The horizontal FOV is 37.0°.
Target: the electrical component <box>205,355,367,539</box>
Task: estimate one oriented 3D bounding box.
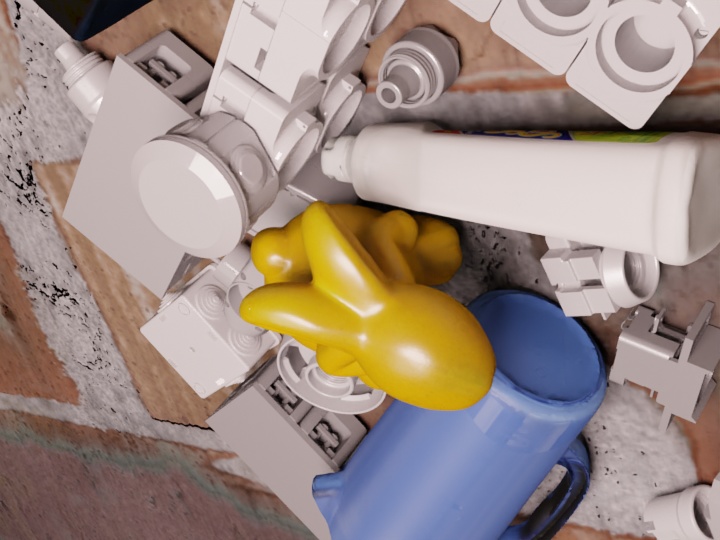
[{"bbox_3d":[-0.044,0.149,0.919,0.150,0.061,0.089,47,137,-5],"label":"electrical component"}]

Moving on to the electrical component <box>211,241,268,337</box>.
[{"bbox_3d":[-0.090,0.004,0.849,0.079,0.044,0.077,38,137,2],"label":"electrical component"}]

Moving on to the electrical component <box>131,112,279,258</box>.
[{"bbox_3d":[-0.093,-0.052,0.648,0.080,0.051,0.080,19,132,23],"label":"electrical component"}]

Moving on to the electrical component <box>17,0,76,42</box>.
[{"bbox_3d":[-0.210,-0.198,0.772,0.047,0.055,0.055,41,137,-4],"label":"electrical component"}]

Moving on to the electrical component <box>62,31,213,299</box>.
[{"bbox_3d":[-0.148,-0.077,0.816,0.105,0.060,0.186,39,137,3],"label":"electrical component"}]

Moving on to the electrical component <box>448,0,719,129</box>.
[{"bbox_3d":[0.115,-0.156,0.564,0.150,0.061,0.089,37,137,6],"label":"electrical component"}]

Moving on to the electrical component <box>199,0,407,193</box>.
[{"bbox_3d":[-0.034,-0.131,0.659,0.060,0.105,0.186,36,137,7],"label":"electrical component"}]

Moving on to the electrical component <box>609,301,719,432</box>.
[{"bbox_3d":[0.197,0.057,0.689,0.064,0.042,0.081,23,133,24],"label":"electrical component"}]

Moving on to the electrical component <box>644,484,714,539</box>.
[{"bbox_3d":[0.230,0.175,0.759,0.040,0.040,0.046,50,143,-8],"label":"electrical component"}]

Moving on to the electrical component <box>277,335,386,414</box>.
[{"bbox_3d":[-0.016,0.064,0.848,0.099,0.064,0.099,12,136,12],"label":"electrical component"}]

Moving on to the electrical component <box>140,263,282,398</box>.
[{"bbox_3d":[-0.129,0.054,0.915,0.099,0.048,0.100,49,137,-7],"label":"electrical component"}]

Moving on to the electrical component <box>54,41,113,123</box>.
[{"bbox_3d":[-0.205,-0.145,0.817,0.062,0.043,0.043,50,136,-6],"label":"electrical component"}]

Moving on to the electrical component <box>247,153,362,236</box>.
[{"bbox_3d":[-0.037,-0.050,0.763,0.096,0.061,0.061,29,135,3],"label":"electrical component"}]

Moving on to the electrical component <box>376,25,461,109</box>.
[{"bbox_3d":[0.032,-0.119,0.652,0.043,0.062,0.043,19,132,23],"label":"electrical component"}]

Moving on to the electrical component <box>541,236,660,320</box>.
[{"bbox_3d":[0.152,0.000,0.673,0.055,0.048,0.066,-5,120,47],"label":"electrical component"}]
